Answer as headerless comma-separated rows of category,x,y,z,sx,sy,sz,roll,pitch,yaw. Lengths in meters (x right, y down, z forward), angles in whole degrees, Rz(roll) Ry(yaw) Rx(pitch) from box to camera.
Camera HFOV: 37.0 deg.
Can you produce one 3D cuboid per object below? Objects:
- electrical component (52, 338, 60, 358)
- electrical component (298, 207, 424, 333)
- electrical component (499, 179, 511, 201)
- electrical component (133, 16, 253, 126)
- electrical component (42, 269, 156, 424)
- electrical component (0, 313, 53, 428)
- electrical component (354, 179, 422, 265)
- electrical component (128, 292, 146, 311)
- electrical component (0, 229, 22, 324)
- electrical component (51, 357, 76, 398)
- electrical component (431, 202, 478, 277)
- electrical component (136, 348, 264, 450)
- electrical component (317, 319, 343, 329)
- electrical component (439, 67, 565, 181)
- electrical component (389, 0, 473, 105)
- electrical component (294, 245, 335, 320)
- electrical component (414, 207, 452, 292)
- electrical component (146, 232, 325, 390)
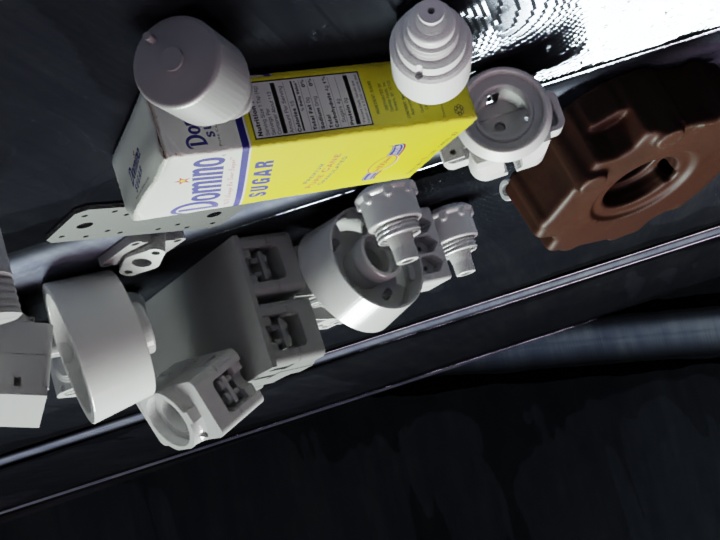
electrical component,-0.236,0.061,0.909,0.062,0.043,0.043,-9,166,-35
electrical component,0.000,0.000,0.853,0.099,0.099,0.064,-8,159,-42
electrical component,0.143,-0.069,0.877,0.062,0.043,0.043,-10,167,-29
electrical component,-0.068,-0.083,0.474,0.040,0.040,0.078,-21,169,14
electrical component,-0.185,0.051,0.788,0.060,0.108,0.108,-20,171,-22
electrical component,-0.286,0.077,0.823,0.089,0.061,0.150,5,162,-17
electrical component,0.026,-0.035,0.803,0.048,0.062,0.048,-17,169,-3
electrical component,-0.191,0.054,0.871,0.040,0.078,0.040,-11,155,-5
electrical component,-0.203,-0.001,0.555,0.043,0.081,0.043,-17,169,-3
electrical component,-0.244,0.081,0.974,0.080,0.051,0.080,-17,169,-3
electrical component,0.083,-0.026,0.942,0.048,0.062,0.048,-18,169,-3
electrical component,-0.129,0.101,0.829,0.089,0.050,0.056,-17,-163,48
electrical component,-0.038,0.024,1.012,0.048,0.055,0.066,-25,167,31
electrical component,0.085,-0.089,0.648,0.078,0.058,0.057,-18,172,2
electrical component,0.034,-0.108,0.515,0.040,0.040,0.078,-18,169,0
electrical component,-0.037,0.015,0.933,0.099,0.064,0.099,-14,162,-5
electrical component,0.032,-0.009,0.933,0.047,0.065,0.077,-11,168,-32
electrical component,-0.109,0.050,0.894,0.060,0.105,0.186,-9,166,-39
